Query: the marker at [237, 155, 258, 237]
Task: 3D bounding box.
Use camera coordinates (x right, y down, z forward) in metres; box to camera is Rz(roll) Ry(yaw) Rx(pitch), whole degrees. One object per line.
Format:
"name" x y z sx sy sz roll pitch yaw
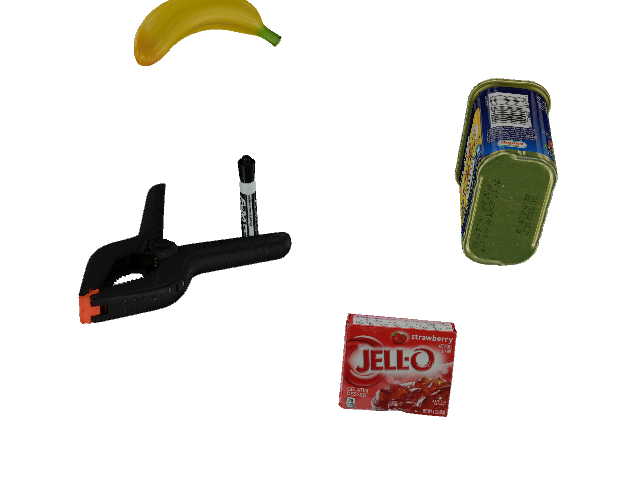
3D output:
"marker" -0.078 -0.039 1.163 0.020 0.121 0.020 0 35 0

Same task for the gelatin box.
"gelatin box" 0.062 0.101 0.862 0.089 0.073 0.030 5 14 2

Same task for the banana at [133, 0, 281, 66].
"banana" -0.117 -0.208 1.025 0.070 0.037 0.197 44 38 19

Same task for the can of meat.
"can of meat" 0.126 -0.045 0.731 0.057 0.102 0.084 6 42 1

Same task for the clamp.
"clamp" -0.152 0.012 0.979 0.165 0.036 0.209 26 38 31
